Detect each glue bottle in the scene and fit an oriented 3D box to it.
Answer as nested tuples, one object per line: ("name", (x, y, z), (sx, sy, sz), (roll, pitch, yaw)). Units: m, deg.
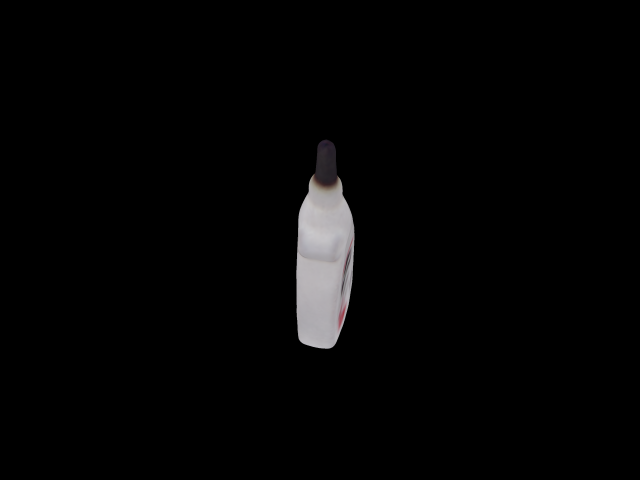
("glue bottle", (0.004, 0.001, 0.400), (0.037, 0.173, 0.078), (7, 50, 7))
